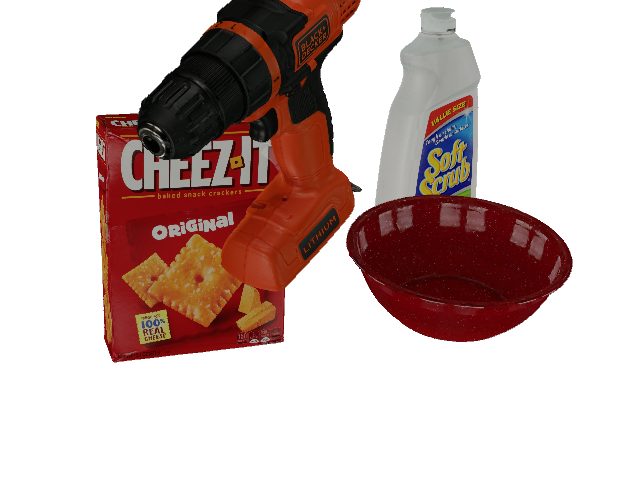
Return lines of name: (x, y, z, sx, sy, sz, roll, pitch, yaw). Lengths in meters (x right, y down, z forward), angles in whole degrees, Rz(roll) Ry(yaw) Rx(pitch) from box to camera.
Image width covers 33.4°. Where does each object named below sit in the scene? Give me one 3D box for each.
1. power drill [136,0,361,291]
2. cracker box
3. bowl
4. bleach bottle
power drill: (-0.034, -0.058, 0.649, 0.057, 0.188, 0.184, 25, 52, 24)
cracker box: (-0.115, -0.005, 0.965, 0.164, 0.214, 0.072, -4, 19, -18)
bowl: (0.098, 0.026, 0.778, 0.162, 0.055, 0.162, 2, 30, -1)
bleach bottle: (0.095, -0.083, 0.973, 0.102, 0.251, 0.068, -11, 23, -27)
